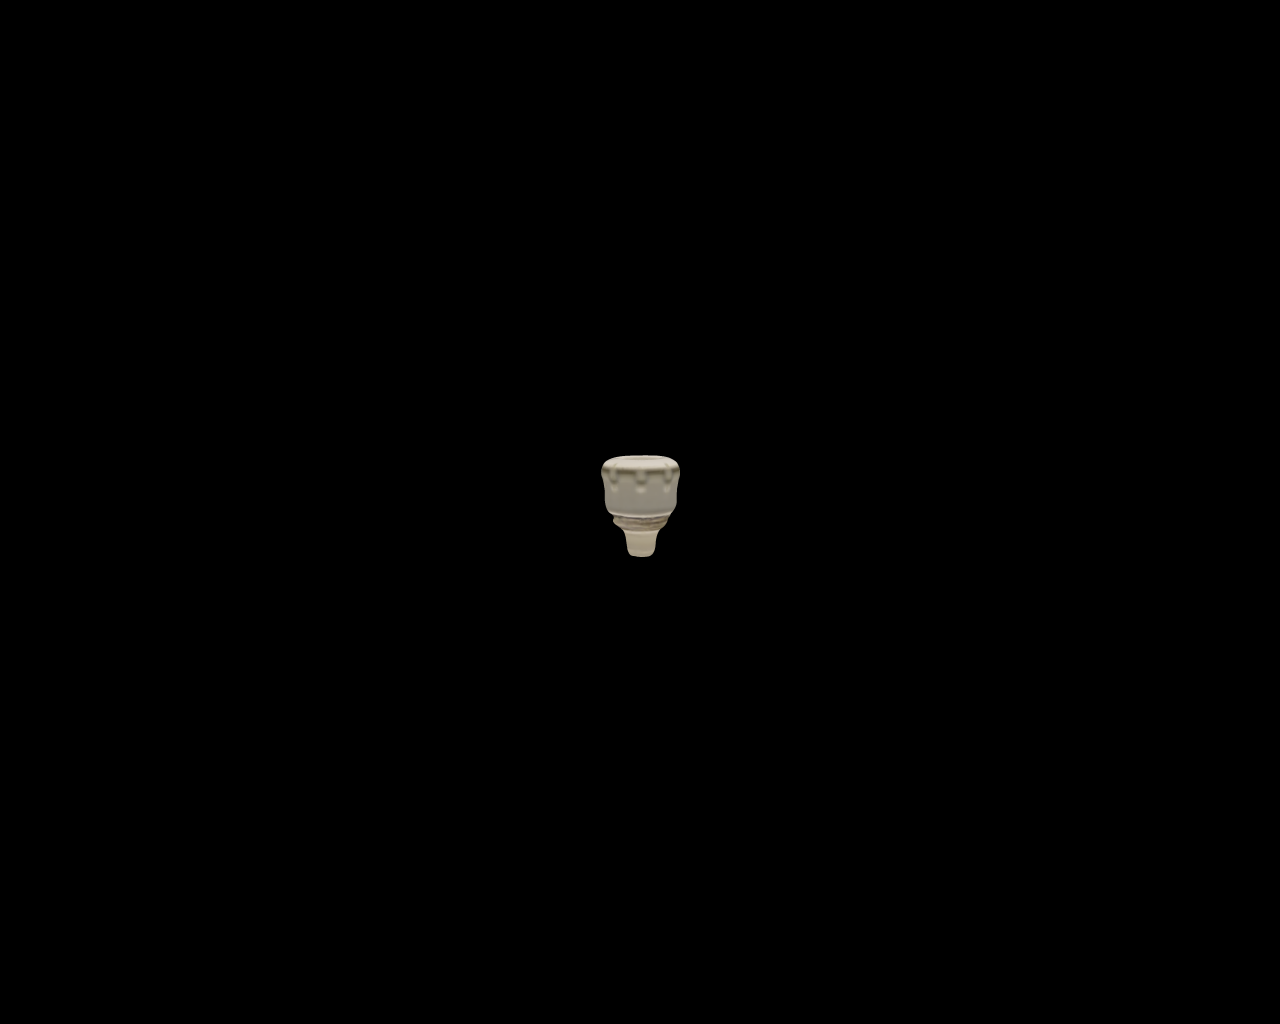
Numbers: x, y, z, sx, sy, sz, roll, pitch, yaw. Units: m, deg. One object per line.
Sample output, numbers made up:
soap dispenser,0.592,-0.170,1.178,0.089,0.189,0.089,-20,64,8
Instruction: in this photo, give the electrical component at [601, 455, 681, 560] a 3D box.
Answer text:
electrical component,0.001,-0.003,0.650,0.048,0.062,0.048,0,9,0
